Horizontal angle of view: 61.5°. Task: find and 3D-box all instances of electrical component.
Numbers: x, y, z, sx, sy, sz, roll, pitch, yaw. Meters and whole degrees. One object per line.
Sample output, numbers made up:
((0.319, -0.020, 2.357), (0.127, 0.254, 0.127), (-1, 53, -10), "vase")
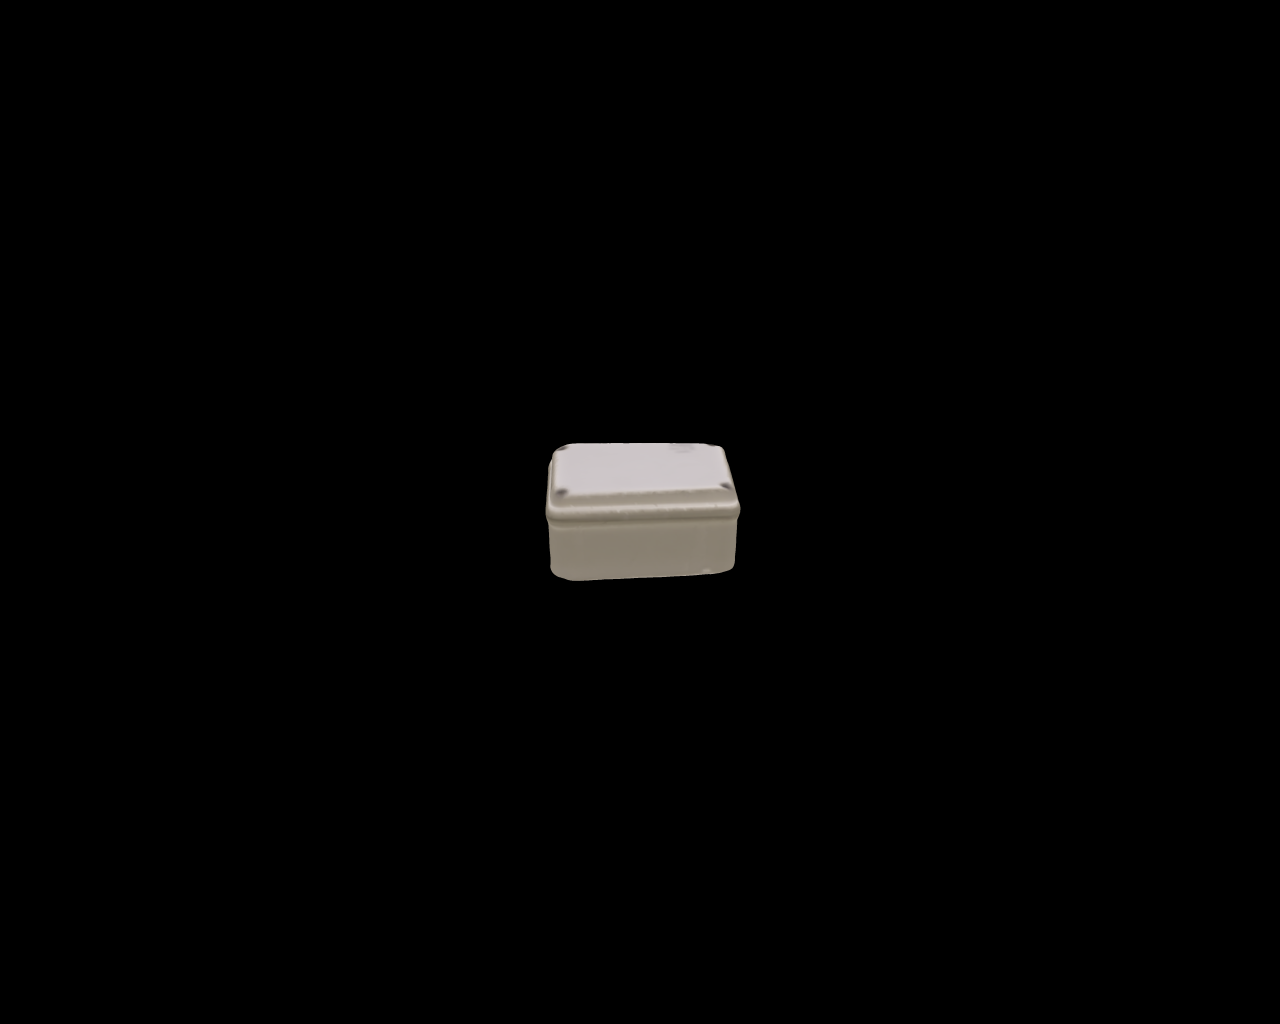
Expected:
((0.001, -0.003, 0.650), (0.113, 0.057, 0.078), (-1, 28, -2), "electrical component")
